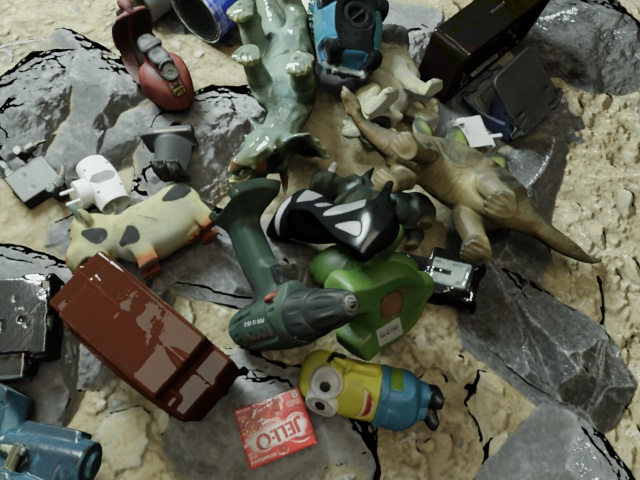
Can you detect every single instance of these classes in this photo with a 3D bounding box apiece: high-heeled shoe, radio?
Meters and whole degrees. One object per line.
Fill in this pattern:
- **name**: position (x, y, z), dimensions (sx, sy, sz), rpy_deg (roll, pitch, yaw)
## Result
- **high-heeled shoe**: position (-0.001, -0.002, 0.672), dimensions (0.086, 0.249, 0.145), rpy_deg (49, 44, -22)
- **radio**: position (0.266, -0.332, 0.877), dimensions (0.229, 0.131, 0.073), rpy_deg (-38, 78, -18)

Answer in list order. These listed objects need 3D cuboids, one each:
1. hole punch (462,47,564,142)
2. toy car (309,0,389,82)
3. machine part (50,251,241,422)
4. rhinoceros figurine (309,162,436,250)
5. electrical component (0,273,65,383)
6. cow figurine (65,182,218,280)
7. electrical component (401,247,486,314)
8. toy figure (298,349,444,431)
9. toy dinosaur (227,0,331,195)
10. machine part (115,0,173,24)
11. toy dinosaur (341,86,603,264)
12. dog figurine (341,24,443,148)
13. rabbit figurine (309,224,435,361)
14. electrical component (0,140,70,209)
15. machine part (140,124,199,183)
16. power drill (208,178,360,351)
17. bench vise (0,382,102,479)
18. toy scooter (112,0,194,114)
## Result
- **hole punch**: position (0.311, -0.231, 0.878), dimensions (0.142, 0.092, 0.115), rpy_deg (-43, 106, -21)
- **toy car**: position (0.037, -0.306, 0.811), dimensions (0.109, 0.103, 0.161), rpy_deg (4, 79, -19)
- **machine part**: position (-0.195, 0.118, 0.619), dimensions (0.201, 0.201, 0.087), rpy_deg (39, 73, 9)
- **rhinoceros figurine**: position (0.077, -0.054, 0.773), dimensions (0.190, 0.073, 0.112), rpy_deg (13, 53, -7)
- **electrical component**: position (-0.391, 0.112, 0.680), dimensions (0.115, 0.058, 0.134), rpy_deg (-5, 69, -6)
- **cow figurine**: position (-0.249, -0.014, 0.727), dimensions (0.195, 0.085, 0.127), rpy_deg (-33, 74, -20)
- **electrical component**: position (0.168, 0.052, 0.760), dimensions (0.119, 0.047, 0.075), rpy_deg (9, 65, 23)
- **toy figure**: position (0.061, 0.192, 0.681), dimensions (0.180, 0.089, 0.082), rpy_deg (12, 84, -5)
- **toy dinosaur**: position (-0.056, -0.253, 0.805), dimensions (0.131, 0.192, 0.405), rpy_deg (-4, 58, 6)
- **machine part**: position (-0.247, -0.440, 0.894), dimensions (0.079, 0.079, 0.243), rpy_deg (39, 70, 9)
- **toy dinosaur**: position (0.220, -0.068, 0.746), dimensions (0.471, 0.105, 0.198), rpy_deg (36, 34, -7)
- **dog figurine**: position (0.086, -0.253, 0.858), dimensions (0.172, 0.121, 0.191), rpy_deg (-17, 58, -15)
- **rabbit figurine**: position (0.055, 0.043, 0.703), dimensions (0.159, 0.121, 0.170), rpy_deg (-34, 34, -15)
- **electrical component**: position (-0.404, -0.092, 0.762), dimensions (0.078, 0.045, 0.102), rpy_deg (-34, 76, -18)
- **machine part**: position (-0.217, -0.130, 0.777), dimensions (0.084, 0.039, 0.139), rpy_deg (-4, 38, -14)
- **power drill**: position (-0.053, 0.031, 0.655), dimensions (0.086, 0.232, 0.207), rpy_deg (-15, 75, -40)
- **bench vise**: position (-0.368, 0.282, 0.584), dimensions (0.224, 0.128, 0.240), rpy_deg (13, 62, -1)
- **toy scooter**: position (-0.256, -0.282, 0.803), dimensions (0.075, 0.135, 0.184), rpy_deg (-36, 78, -19)
